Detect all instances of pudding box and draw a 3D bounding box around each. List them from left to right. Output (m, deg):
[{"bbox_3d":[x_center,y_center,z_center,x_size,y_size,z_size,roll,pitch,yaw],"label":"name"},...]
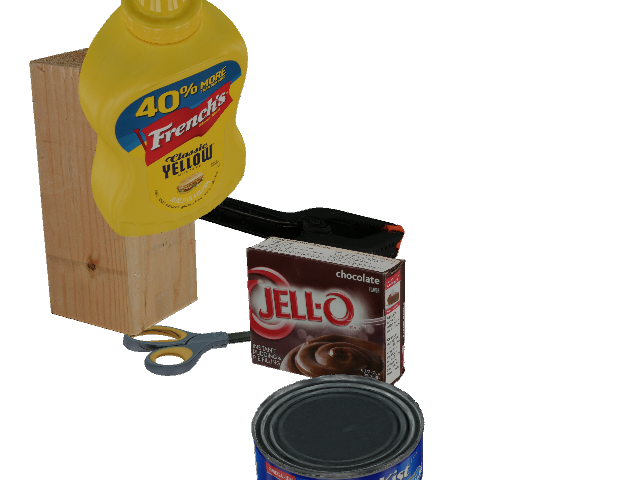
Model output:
[{"bbox_3d":[0.004,0.050,0.751,0.114,0.090,0.039,8,22,27],"label":"pudding box"}]

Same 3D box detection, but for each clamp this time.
[{"bbox_3d":[-0.009,0.003,0.956,0.209,0.036,0.165,4,26,-26],"label":"clamp"}]

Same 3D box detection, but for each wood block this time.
[{"bbox_3d":[-0.161,-0.043,0.845,0.091,0.206,0.090,12,23,27],"label":"wood block"}]

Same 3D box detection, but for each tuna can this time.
[{"bbox_3d":[0.009,0.104,0.534,0.086,0.034,0.086,-2,25,1],"label":"tuna can"}]

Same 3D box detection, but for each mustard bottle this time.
[{"bbox_3d":[-0.087,-0.082,0.600,0.096,0.058,0.192,-26,-27,-20],"label":"mustard bottle"}]

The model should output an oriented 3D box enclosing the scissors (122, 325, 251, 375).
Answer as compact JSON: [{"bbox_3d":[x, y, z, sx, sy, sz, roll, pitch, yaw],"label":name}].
[{"bbox_3d":[-0.117,0.121,1.188,0.201,0.016,0.096,3,26,-16],"label":"scissors"}]
